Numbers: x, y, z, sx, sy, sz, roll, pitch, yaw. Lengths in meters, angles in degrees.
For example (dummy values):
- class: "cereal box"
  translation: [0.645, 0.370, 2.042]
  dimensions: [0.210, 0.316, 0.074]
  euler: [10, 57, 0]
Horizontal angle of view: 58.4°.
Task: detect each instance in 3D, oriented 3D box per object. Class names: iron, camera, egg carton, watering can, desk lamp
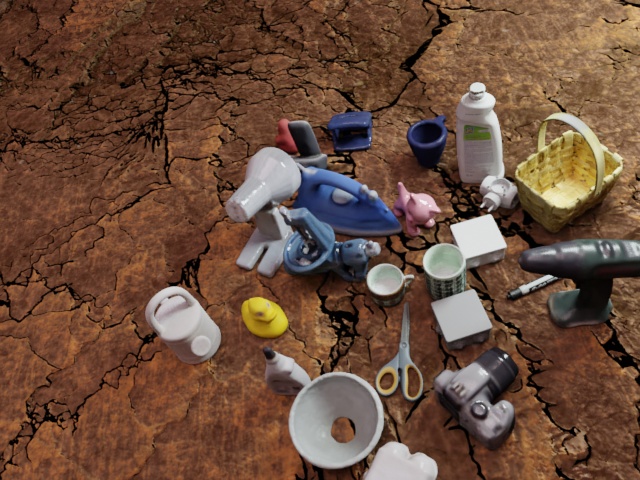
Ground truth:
- class: "iron"
  translation: [0.058, -0.096, 1.257]
  dimensions: [0.257, 0.142, 0.119]
  euler: [18, 61, 25]
- class: "camera"
  translation: [0.282, 0.254, 0.971]
  dimensions: [0.137, 0.101, 0.142]
  euler: [-38, 54, -13]
- class: "egg carton"
  translation: [0.118, 0.406, 0.922]
  dimensions: [0.107, 0.069, 0.150]
  euler: [18, 61, 25]
- class: "watering can"
  translation: [-0.267, 0.162, 1.122]
  dimensions: [0.172, 0.194, 0.101]
  euler: [16, 61, 25]
- class: "desk lamp"
  translation: [-0.120, -0.063, 1.234]
  dimensions: [0.117, 0.214, 0.203]
  euler: [15, 60, 24]

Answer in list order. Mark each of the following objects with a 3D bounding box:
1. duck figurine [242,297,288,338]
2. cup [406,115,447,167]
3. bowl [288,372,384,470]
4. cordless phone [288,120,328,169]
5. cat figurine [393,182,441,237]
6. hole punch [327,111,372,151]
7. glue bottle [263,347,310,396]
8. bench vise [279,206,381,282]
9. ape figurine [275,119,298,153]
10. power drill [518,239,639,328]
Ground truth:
- class: "duck figurine"
  translation: [-0.121, 0.146, 1.164]
  dimensions: [0.104, 0.086, 0.078]
  euler: [25, 65, 29]
- class: "cup"
  translation: [0.257, -0.226, 1.329]
  dimensions: [0.091, 0.095, 0.118]
  euler: [27, 65, 29]
- class: "bowl"
  translation: [0.033, 0.323, 1.002]
  dimensions: [0.167, 0.075, 0.167]
  euler: [-7, 53, 10]
- class: "cordless phone"
  translation: [-0.067, -0.215, 1.349]
  dimensions: [0.147, 0.185, 0.094]
  euler: [-4, 54, 12]
- class: "cat figurine"
  translation: [0.202, -0.073, 1.218]
  dimensions: [0.067, 0.118, 0.127]
  euler: [-29, 53, -7]
- class: "hole punch"
  translation: [0.074, -0.286, 1.423]
  dimensions: [0.108, 0.091, 0.101]
  euler: [-3, 54, 12]
- class: "glue bottle"
  translation: [-0.071, 0.233, 1.032]
  dimensions: [0.078, 0.173, 0.037]
  euler: [-2, 54, 14]
- class: "bench vise"
  translation: [0.009, -0.005, 1.155]
  dimensions: [0.207, 0.220, 0.121]
  euler: [-14, 52, 4]
- class: "ape figurine"
  translation: [-0.080, -0.270, 1.451]
  dimensions: [0.078, 0.092, 0.076]
  euler: [-23, 52, -2]
- class: "power drill"
  translation: [0.455, 0.071, 0.991]
  dimensions: [0.229, 0.209, 0.075]
  euler: [-10, 53, 8]
